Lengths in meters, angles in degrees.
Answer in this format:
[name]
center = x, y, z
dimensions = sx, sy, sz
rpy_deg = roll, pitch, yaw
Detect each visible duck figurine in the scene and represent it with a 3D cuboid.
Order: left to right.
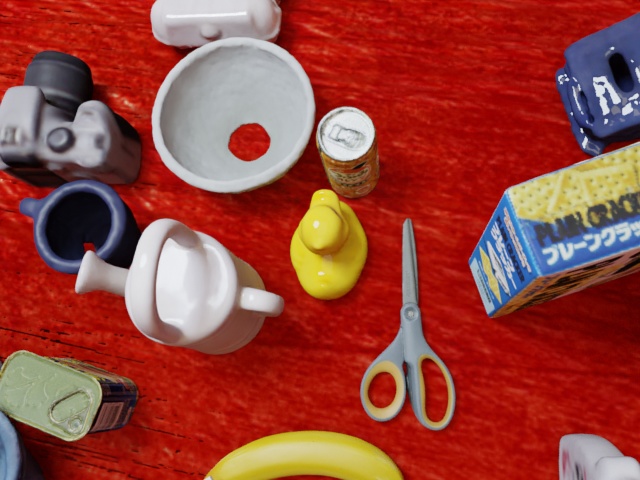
[duck figurine]
center = 0.005, 0.002, 0.545
dimensions = 0.077, 0.086, 0.104
rpy_deg = 1, 76, 8

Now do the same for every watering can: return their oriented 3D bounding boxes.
[watering can]
center = -0.122, 0.044, 0.495
dimensions = 0.172, 0.194, 0.101
rpy_deg = -14, 74, 4

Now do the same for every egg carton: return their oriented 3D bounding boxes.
[egg carton]
center = -0.114, -0.264, 0.639
dimensions = 0.150, 0.069, 0.107
rpy_deg = 0, 76, 8

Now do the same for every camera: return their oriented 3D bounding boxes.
[camera]
center = -0.274, -0.134, 0.610
dimensions = 0.143, 0.101, 0.137
rpy_deg = 0, 76, 8

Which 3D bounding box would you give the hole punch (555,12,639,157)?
[hole punch]
center = 0.289, -0.149, 0.544
dimensions = 0.101, 0.091, 0.108
rpy_deg = -14, 74, 4

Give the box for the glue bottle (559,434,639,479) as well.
[glue bottle]
center = 0.217, 0.189, 0.423
dimensions = 0.037, 0.173, 0.078
rpy_deg = -4, 75, 7

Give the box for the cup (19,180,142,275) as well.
[cup]
center = -0.231, -0.007, 0.575
dimensions = 0.117, 0.095, 0.092
rpy_deg = 18, 79, 12

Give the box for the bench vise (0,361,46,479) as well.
[bench vise]
center = -0.348, 0.166, 0.480
dimensions = 0.207, 0.220, 0.121
rpy_deg = 34, 82, 15

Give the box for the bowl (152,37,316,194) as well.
[bowl]
center = -0.082, -0.118, 0.594
dimensions = 0.167, 0.075, 0.167
rpy_deg = -2, 75, 7
